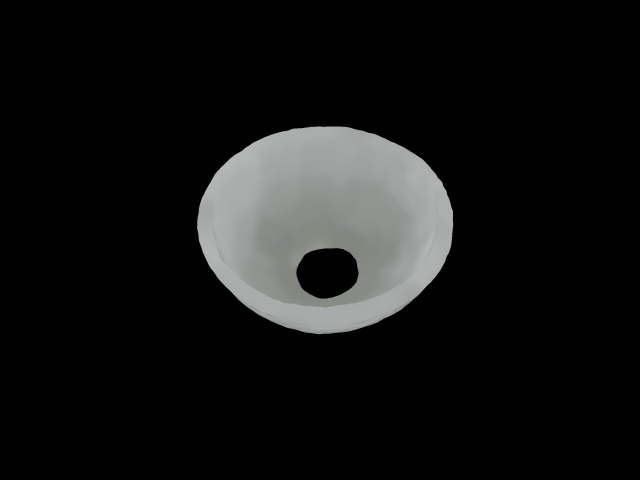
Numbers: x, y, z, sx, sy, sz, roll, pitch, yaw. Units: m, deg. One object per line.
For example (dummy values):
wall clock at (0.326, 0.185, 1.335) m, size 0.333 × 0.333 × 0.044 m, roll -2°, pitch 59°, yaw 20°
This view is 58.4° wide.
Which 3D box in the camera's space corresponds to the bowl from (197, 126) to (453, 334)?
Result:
bowl at (0.004, 0.001, 0.400) m, size 0.167 × 0.075 × 0.167 m, roll 0°, pitch 52°, yaw 0°
